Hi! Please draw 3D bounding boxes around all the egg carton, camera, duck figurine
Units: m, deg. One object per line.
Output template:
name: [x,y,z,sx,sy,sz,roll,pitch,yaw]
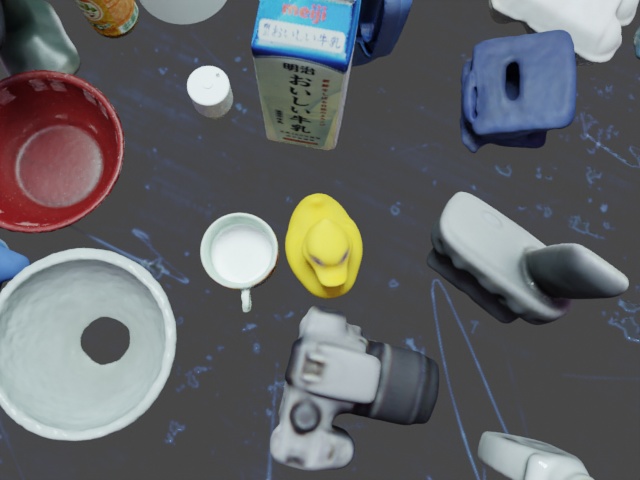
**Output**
egg carton: [0.262,-0.259,0.617,0.150,0.069,0.107,29,80,2]
camera: [0.034,0.141,0.520,0.137,0.101,0.143,13,80,0]
duck figurine: [0.005,0.002,0.550,0.077,0.086,0.104,-10,81,-4]

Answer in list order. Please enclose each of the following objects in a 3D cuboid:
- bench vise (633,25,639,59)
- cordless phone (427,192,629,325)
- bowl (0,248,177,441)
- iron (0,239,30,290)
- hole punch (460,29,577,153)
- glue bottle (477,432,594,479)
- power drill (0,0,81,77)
bench vise: [0.374,-0.189,0.534,0.121,0.219,0.207,-12,81,-4]
cordless phone: [0.179,0.008,0.508,0.147,0.185,0.094,34,80,4]
bowl: [-0.209,0.095,0.530,0.167,0.074,0.167,1,80,-3]
iron: [-0.408,0.023,0.499,0.258,0.141,0.119,15,80,0]
hole punch: [0.198,-0.151,0.584,0.101,0.091,0.109,3,80,-2]
glue bottle: [0.194,0.197,0.482,0.078,0.173,0.037,13,80,0]
power drill: [-0.298,-0.219,0.512,0.075,0.208,0.229,-30,83,-7]
